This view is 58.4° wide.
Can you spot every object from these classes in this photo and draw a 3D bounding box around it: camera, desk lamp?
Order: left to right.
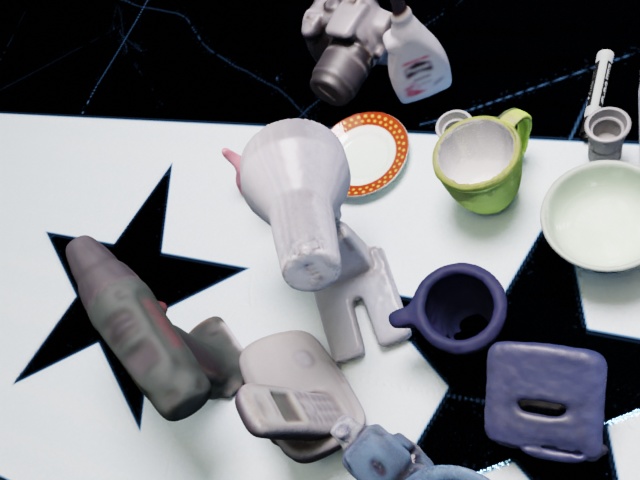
[{"bbox_3d":[0.006,0.002,0.617,0.118,0.214,0.203,-24,60,12],"label":"desk lamp"},{"bbox_3d":[0.027,-0.267,0.798,0.142,0.101,0.137,24,78,30],"label":"camera"}]

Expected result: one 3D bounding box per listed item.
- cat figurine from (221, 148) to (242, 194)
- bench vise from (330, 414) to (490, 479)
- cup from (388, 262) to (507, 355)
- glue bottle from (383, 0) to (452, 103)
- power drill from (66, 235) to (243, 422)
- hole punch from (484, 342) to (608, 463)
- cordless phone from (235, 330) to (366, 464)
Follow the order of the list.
[{"bbox_3d":[-0.075,-0.091,0.751,0.127,0.118,0.067,25,79,30],"label":"cat figurine"},{"bbox_3d":[0.072,0.235,0.478,0.206,0.220,0.121,19,75,29],"label":"bench vise"},{"bbox_3d":[0.137,0.084,0.594,0.117,0.095,0.091,-14,62,17],"label":"cup"},{"bbox_3d":[0.112,-0.240,0.707,0.078,0.174,0.037,-22,60,13],"label":"glue bottle"},{"bbox_3d":[-0.175,0.108,0.649,0.075,0.209,0.229,-43,58,0],"label":"power drill"},{"bbox_3d":[0.211,0.151,0.534,0.108,0.091,0.101,2,68,24],"label":"hole punch"},{"bbox_3d":[-0.040,0.149,0.586,0.094,0.185,0.147,-41,58,2],"label":"cordless phone"}]
